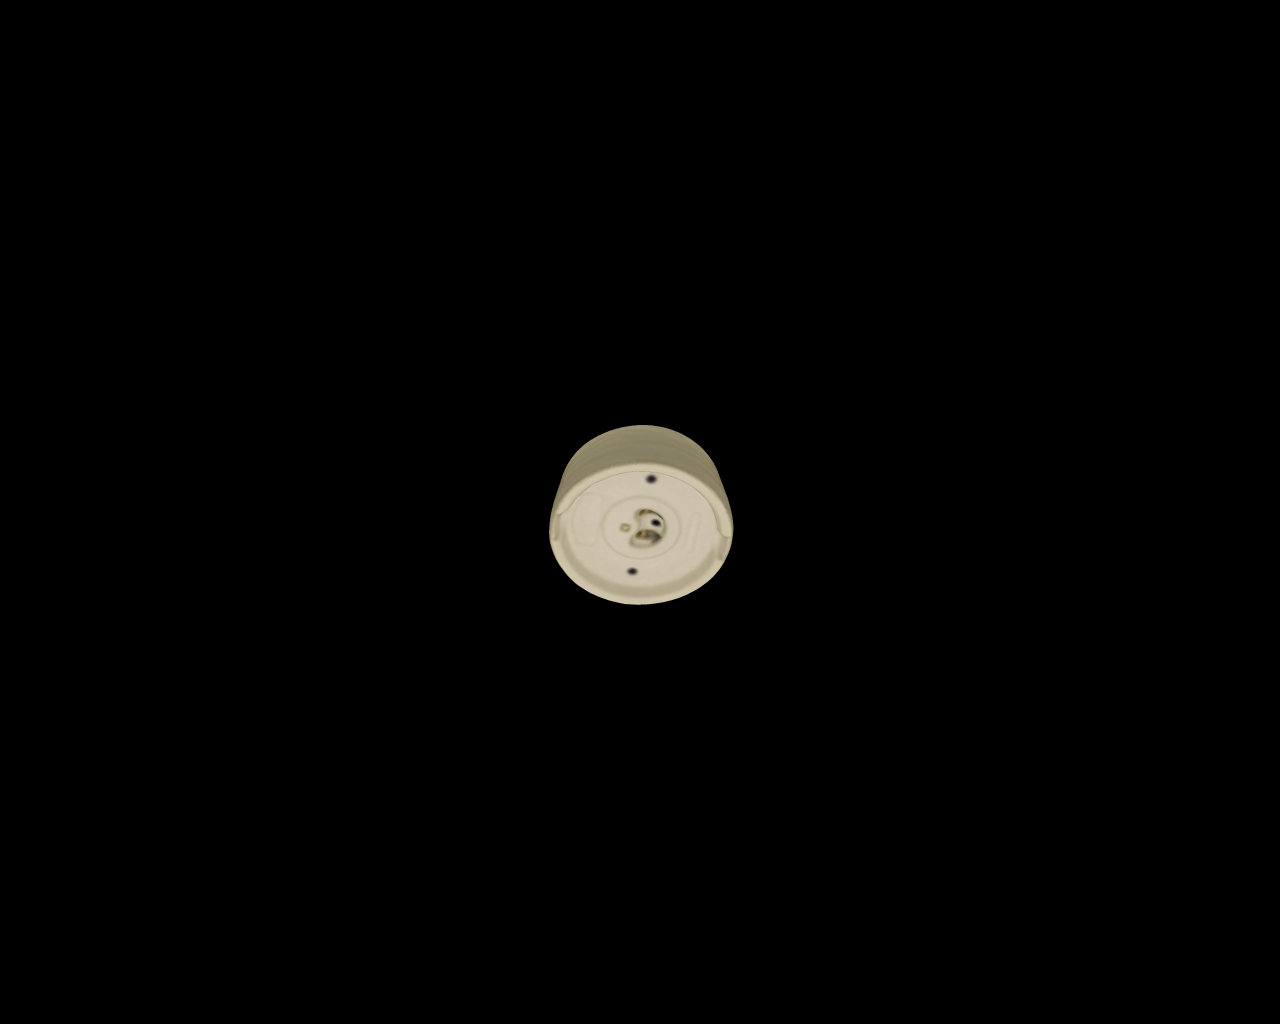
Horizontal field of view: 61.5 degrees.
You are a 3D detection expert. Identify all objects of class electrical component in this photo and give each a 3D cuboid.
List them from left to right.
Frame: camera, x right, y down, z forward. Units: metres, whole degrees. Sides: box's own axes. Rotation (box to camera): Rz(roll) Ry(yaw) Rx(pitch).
[{"bbox_3d":[0.001,-0.003,0.650,0.108,0.108,0.060,0,37,0],"label":"electrical component"}]
